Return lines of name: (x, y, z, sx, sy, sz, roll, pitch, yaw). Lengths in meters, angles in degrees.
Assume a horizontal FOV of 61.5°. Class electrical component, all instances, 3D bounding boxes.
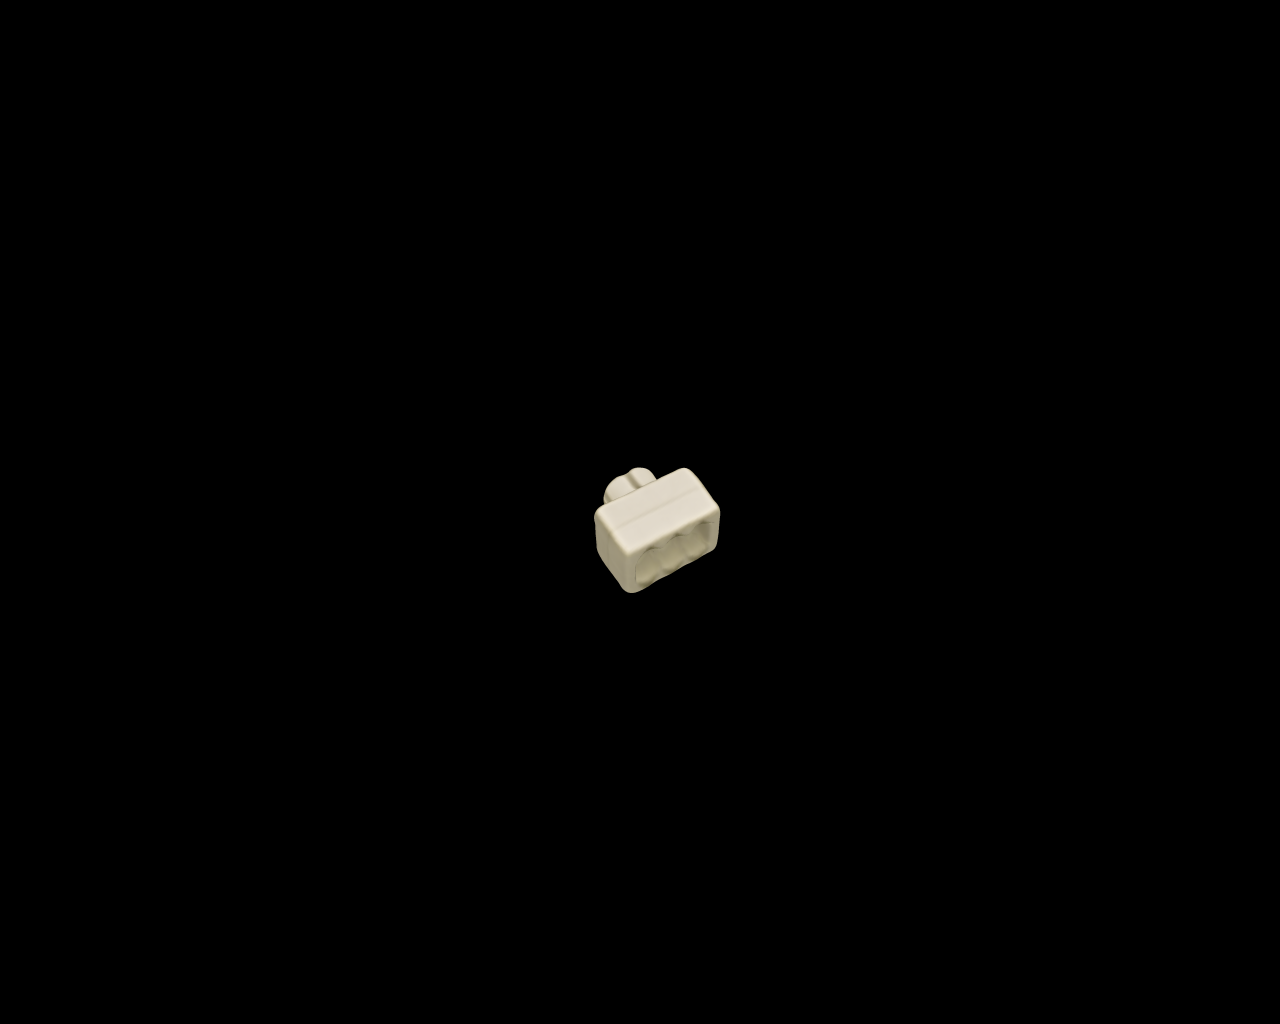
electrical component: (0.001, -0.003, 0.650, 0.066, 0.077, 0.047, -26, -30, -16)
